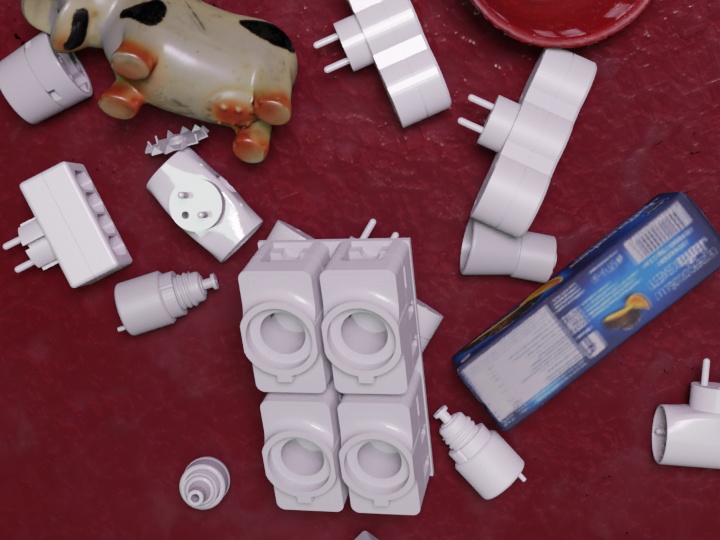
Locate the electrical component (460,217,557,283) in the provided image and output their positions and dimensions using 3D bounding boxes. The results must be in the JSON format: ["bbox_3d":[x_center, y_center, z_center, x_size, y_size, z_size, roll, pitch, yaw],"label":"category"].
[{"bbox_3d":[0.109,-0.013,0.776,0.065,0.044,0.044,10,94,-4],"label":"electrical component"}]

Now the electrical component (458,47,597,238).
[{"bbox_3d":[0.106,-0.098,0.754,0.074,0.052,0.138,24,79,0],"label":"electrical component"}]

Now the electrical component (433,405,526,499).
[{"bbox_3d":[0.084,0.131,0.785,0.040,0.040,0.078,-43,91,4],"label":"electrical component"}]

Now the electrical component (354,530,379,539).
[{"bbox_3d":[0.021,0.242,0.786,0.047,0.065,0.077,-45,120,4],"label":"electrical component"}]

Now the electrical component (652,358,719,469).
[{"bbox_3d":[0.256,0.104,0.777,0.077,0.044,0.079,4,94,1],"label":"electrical component"}]

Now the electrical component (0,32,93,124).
[{"bbox_3d":[-0.228,-0.137,0.772,0.047,0.055,0.055,-29,92,7],"label":"electrical component"}]

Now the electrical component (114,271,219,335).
[{"bbox_3d":[-0.142,0.020,0.785,0.078,0.040,0.040,-18,93,2],"label":"electrical component"}]

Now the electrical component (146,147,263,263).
[{"bbox_3d":[-0.113,-0.046,0.761,0.043,0.079,0.077,-45,91,4],"label":"electrical component"}]

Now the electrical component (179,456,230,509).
[{"bbox_3d":[-0.115,0.158,0.782,0.035,0.061,0.035,0,93,1],"label":"electrical component"}]

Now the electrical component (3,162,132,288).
[{"bbox_3d":[-0.222,-0.025,0.781,0.076,0.047,0.083,-27,92,3],"label":"electrical component"}]

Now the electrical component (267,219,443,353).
[{"bbox_3d":[0.000,0.000,0.774,0.138,0.052,0.073,30,94,-1],"label":"electrical component"}]

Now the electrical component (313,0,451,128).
[{"bbox_3d":[0.005,-0.165,0.764,0.074,0.052,0.138,-23,93,3],"label":"electrical component"}]

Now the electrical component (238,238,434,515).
[{"bbox_3d":[-0.014,0.076,0.734,0.105,0.060,0.186,-1,114,14],"label":"electrical component"}]
